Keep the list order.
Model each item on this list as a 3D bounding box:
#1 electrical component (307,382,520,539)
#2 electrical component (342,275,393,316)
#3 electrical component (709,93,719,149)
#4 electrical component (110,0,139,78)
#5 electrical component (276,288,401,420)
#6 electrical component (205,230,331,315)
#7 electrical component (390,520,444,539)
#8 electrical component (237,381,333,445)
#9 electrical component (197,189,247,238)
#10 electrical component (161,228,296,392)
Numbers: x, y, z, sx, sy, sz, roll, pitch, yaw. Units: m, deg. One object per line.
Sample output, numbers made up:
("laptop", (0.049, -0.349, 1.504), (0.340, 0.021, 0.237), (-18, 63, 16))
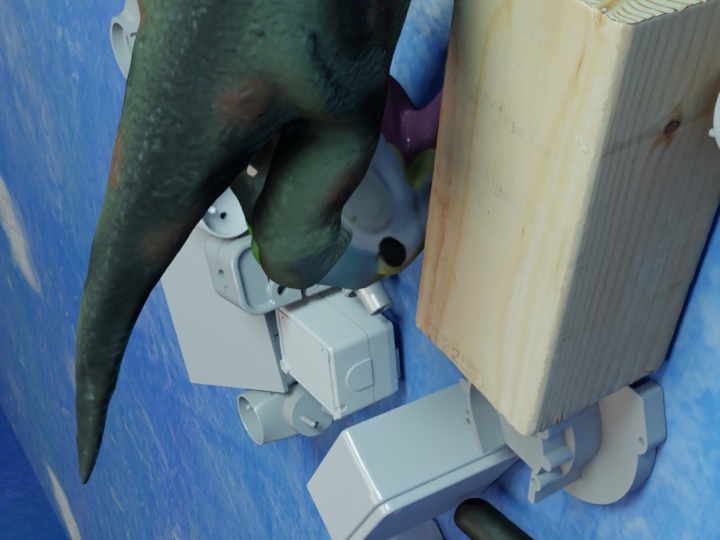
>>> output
("electrical component", (0.033, 0.123, 0.672), (0.056, 0.109, 0.108), (62, 154, 20))
("electrical component", (0.000, 0.000, 0.718), (0.062, 0.043, 0.043), (61, 153, 13))
("electrical component", (0.160, -0.050, 0.371), (0.078, 0.040, 0.040), (28, 133, 54))
("electrical component", (-0.137, -0.180, 0.826), (0.105, 0.060, 0.186), (62, 154, 12))
("electrical component", (-0.018, 0.051, 0.770), (0.096, 0.061, 0.061), (36, 140, 48))
("electrical component", (-0.057, -0.012, 0.759), (0.059, 0.095, 0.053), (24, 130, 56))
("electrical component", (0.046, 0.237, 0.802), (0.089, 0.050, 0.056), (66, 155, 6))
("electrical component", (-0.046, 0.108, 0.851), (0.079, 0.077, 0.043), (16, 123, 59))
("electrical component", (-0.109, -0.066, 0.734), (0.077, 0.044, 0.079), (22, 130, 58))
("electrical component", (-0.102, -0.004, 0.851), (0.105, 0.060, 0.186), (1, 112, 39))
